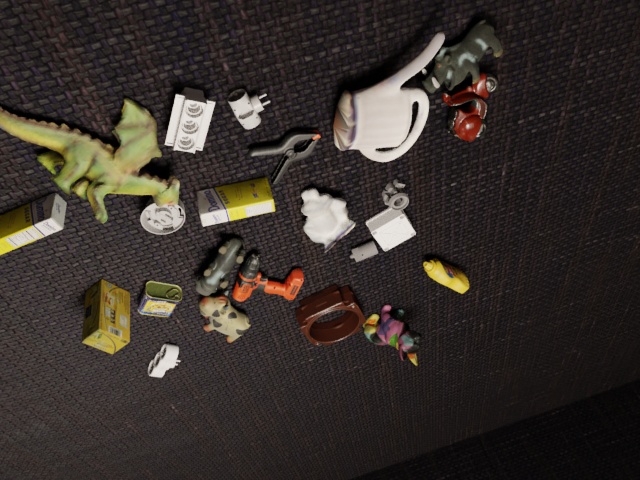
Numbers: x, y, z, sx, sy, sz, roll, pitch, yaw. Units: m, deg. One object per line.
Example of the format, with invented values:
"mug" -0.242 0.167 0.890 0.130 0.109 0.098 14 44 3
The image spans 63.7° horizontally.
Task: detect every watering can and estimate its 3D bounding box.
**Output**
"watering can" 0.144 -0.306 1.153 0.225 0.106 0.339 -7 141 -14

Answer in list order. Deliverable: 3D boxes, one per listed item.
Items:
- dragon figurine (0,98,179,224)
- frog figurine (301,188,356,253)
"dragon figurine" -0.453 -0.196 1.068 0.243 0.124 0.404 -42 121 -5
"frog figurine" 0.004 -0.069 1.365 0.135 0.125 0.159 -39 98 29
